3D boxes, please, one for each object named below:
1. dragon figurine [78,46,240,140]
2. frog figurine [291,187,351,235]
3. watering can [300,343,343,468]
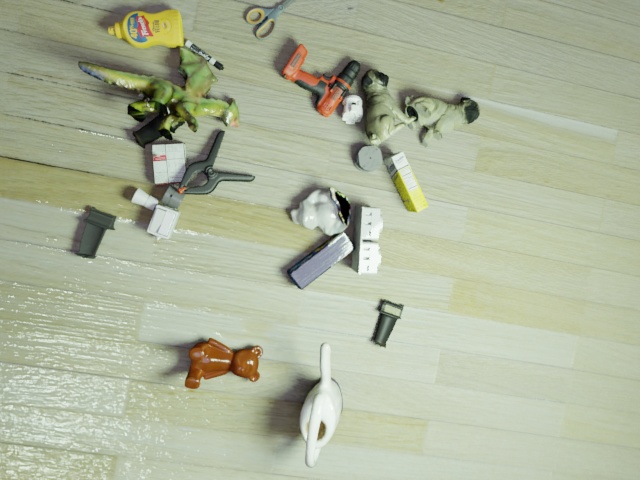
[{"bbox_3d":[-0.391,-0.413,1.370,0.407,0.248,0.120,35,-33,-18],"label":"dragon figurine"},{"bbox_3d":[0.004,-0.074,1.469,0.158,0.136,0.125,-22,13,30],"label":"frog figurine"},{"bbox_3d":[0.010,0.436,1.418,0.104,0.347,0.224,9,1,9],"label":"watering can"}]
